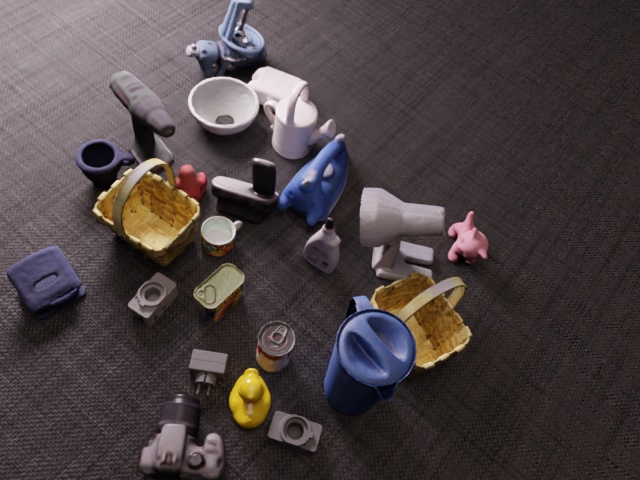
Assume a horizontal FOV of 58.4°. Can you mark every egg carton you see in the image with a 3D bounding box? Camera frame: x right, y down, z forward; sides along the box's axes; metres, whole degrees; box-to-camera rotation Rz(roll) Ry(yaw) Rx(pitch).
[{"bbox_3d":[-0.109,-0.372,1.444,0.150,0.069,0.107,21,58,3],"label":"egg carton"}]

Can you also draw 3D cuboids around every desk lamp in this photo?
[{"bbox_3d":[0.165,-0.011,1.193,0.203,0.213,0.118,12,58,-3],"label":"desk lamp"}]

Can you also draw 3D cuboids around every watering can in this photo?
[{"bbox_3d":[-0.047,-0.284,1.330,0.173,0.194,0.101,8,58,-5],"label":"watering can"}]

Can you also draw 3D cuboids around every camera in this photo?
[{"bbox_3d":[-0.229,0.338,0.983,0.143,0.101,0.137,6,59,-6],"label":"camera"}]

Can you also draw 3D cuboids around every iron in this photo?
[{"bbox_3d":[0.009,-0.164,1.299,0.118,0.141,0.259,27,59,7],"label":"iron"}]

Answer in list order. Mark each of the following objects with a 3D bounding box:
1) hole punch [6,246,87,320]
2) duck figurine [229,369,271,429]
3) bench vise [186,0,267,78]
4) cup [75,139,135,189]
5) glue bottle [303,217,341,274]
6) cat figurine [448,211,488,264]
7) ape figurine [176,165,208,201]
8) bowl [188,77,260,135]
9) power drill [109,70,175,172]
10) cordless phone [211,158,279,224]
[{"bbox_3d":[-0.518,0.080,1.091,0.109,0.091,0.101,-34,70,-25],"label":"hole punch"},{"bbox_3d":[-0.126,0.285,1.041,0.077,0.086,0.104,3,59,-8],"label":"duck figurine"},{"bbox_3d":[-0.219,-0.499,1.412,0.121,0.220,0.208,43,62,16],"label":"bench vise"},{"bbox_3d":[-0.458,-0.156,1.240,0.118,0.095,0.091,-3,60,-11],"label":"cup"},{"bbox_3d":[0.011,0.004,1.181,0.078,0.173,0.037,34,60,11],"label":"glue bottle"},{"bbox_3d":[0.334,-0.003,1.274,0.067,0.118,0.128,9,58,-4],"label":"cat figurine"},{"bbox_3d":[-0.287,-0.130,1.256,0.078,0.092,0.076,1,59,-9],"label":"ape figurine"},{"bbox_3d":[-0.231,-0.310,1.383,0.167,0.075,0.167,4,59,-7],"label":"bowl"},{"bbox_3d":[-0.374,-0.249,1.243,0.076,0.208,0.229,-32,69,-24],"label":"power drill"},{"bbox_3d":[-0.158,-0.128,1.223,0.147,0.185,0.094,14,58,-1],"label":"cordless phone"}]
